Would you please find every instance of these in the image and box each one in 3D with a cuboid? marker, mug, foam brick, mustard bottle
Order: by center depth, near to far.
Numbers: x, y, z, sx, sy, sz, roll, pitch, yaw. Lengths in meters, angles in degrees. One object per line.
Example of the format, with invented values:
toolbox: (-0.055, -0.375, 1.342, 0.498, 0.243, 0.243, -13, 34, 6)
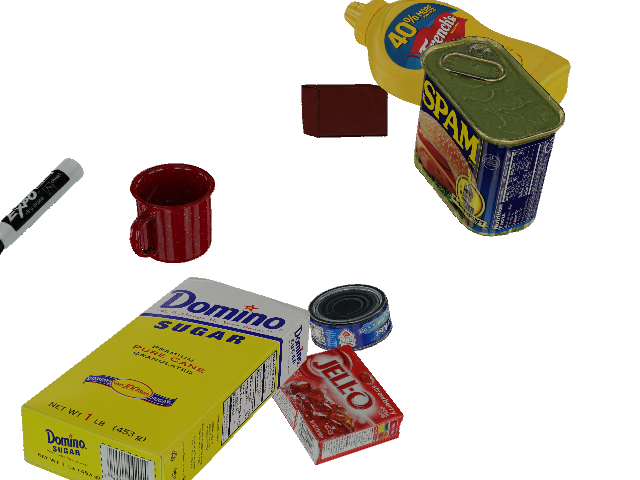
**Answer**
marker: (-0.221, -0.019, 0.798, 0.020, 0.020, 0.121, 0, 39, 38)
mustard bottle: (0.097, -0.147, 0.862, 0.192, 0.096, 0.058, 33, -26, 26)
foam brick: (0.025, -0.133, 1.096, 0.078, 0.051, 0.053, -3, 13, -18)
mug: (-0.170, -0.022, 1.188, 0.093, 0.081, 0.117, 19, 39, 23)

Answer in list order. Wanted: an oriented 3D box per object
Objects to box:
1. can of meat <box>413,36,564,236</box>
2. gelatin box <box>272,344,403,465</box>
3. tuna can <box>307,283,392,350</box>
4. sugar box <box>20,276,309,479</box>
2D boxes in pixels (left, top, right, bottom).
can of meat: (0.101, -0.064, 0.670, 0.057, 0.084, 0.102, -17, 48, -18)
gelatin box: (0.010, 0.124, 0.824, 0.073, 0.030, 0.089, -13, 40, -24)
tuna can: (0.030, 0.079, 1.109, 0.086, 0.034, 0.086, -9, 25, 4)
sugar box: (-0.085, 0.083, 0.637, 0.093, 0.048, 0.176, 15, 31, 20)
